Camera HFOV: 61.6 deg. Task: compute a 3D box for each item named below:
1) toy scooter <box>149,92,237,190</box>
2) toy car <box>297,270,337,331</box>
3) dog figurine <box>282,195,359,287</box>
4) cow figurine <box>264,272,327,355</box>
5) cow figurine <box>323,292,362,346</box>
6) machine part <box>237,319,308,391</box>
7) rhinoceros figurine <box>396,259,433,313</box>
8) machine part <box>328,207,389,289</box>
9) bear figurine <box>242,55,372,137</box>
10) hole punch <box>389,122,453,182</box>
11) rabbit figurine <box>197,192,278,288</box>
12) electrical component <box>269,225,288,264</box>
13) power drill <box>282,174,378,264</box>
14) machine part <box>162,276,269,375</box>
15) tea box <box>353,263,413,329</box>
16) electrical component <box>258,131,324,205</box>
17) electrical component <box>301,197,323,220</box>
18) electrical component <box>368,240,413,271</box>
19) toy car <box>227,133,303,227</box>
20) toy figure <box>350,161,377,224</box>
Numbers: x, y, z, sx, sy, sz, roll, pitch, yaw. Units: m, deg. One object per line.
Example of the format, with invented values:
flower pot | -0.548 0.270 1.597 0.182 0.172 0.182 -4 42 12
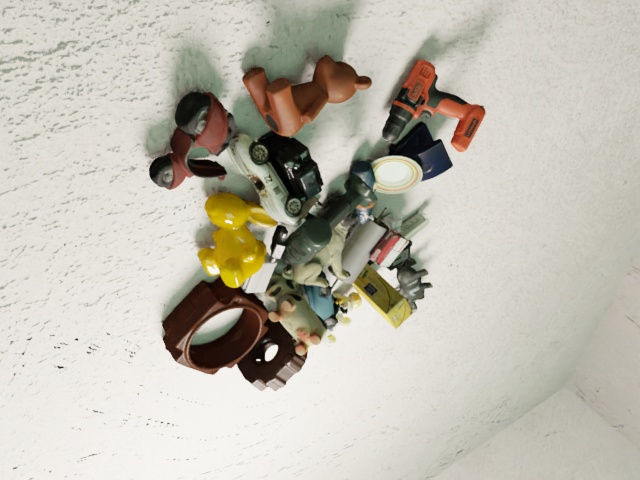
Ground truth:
toy scooter | -0.198 -0.157 0.917 0.135 0.075 0.183 14 117 -46
toy car | -0.020 0.153 1.316 0.103 0.109 0.161 -15 124 -6
dog figurine | -0.003 -0.005 1.207 0.172 0.121 0.190 -19 123 -41
cow figurine | -0.059 0.153 1.222 0.085 0.195 0.127 -43 174 21
cow figurine | 0.034 0.197 1.428 0.098 0.068 0.167 30 100 -44
machine part | -0.118 0.266 1.275 0.179 0.180 0.056 -44 137 -2
rhinoceros figurine | 0.267 0.142 1.573 0.112 0.073 0.190 -34 139 -15
machine part | 0.094 0.021 1.319 0.079 0.079 0.243 19 108 -47
bear figurine | -0.015 -0.272 0.943 0.196 0.120 0.131 -38 136 -11
hole punch | 0.239 -0.192 1.257 0.116 0.092 0.142 -43 144 3
rabbit figurine | -0.160 -0.017 1.042 0.162 0.122 0.173 -29 121 -24
electrical component | -0.083 0.002 1.077 0.021 0.063 0.094 13 134 -14
power drill | 0.010 -0.036 1.090 0.207 0.086 0.232 -38 180 -12
machine part | -0.225 0.192 1.182 0.201 0.087 0.201 -47 142 1
tea box | 0.154 0.141 1.400 0.068 0.170 0.098 -42 139 -7
electrical component | -0.050 -0.135 1.016 0.058 0.134 0.114 -36 137 -12
electrical component | -0.039 -0.069 1.151 0.078 0.045 0.102 -44 141 1
electrical component | 0.188 0.040 1.439 0.119 0.048 0.074 -24 135 -27
toy car | -0.099 -0.105 0.992 0.056 0.074 0.201 -39 111 -20
toy figure | 0.100 -0.105 1.226 0.058 0.064 0.154 -35 139 -28
